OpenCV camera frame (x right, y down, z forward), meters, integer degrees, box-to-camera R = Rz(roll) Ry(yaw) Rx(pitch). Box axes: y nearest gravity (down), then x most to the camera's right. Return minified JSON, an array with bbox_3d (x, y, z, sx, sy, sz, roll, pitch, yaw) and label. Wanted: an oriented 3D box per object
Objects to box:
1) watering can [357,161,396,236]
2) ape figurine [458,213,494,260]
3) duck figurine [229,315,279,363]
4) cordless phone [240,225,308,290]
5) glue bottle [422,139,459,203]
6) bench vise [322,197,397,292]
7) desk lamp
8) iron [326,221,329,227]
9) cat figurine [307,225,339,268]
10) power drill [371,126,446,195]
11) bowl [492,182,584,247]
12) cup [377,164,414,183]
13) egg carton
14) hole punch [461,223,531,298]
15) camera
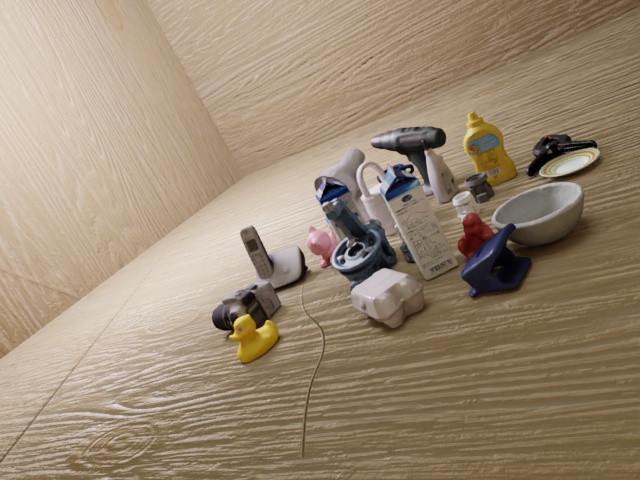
[{"bbox_3d":[0.164,-0.117,1.491,0.172,0.194,0.101,-18,19,32],"label":"watering can"},{"bbox_3d":[0.303,-0.010,1.111,0.076,0.092,0.077,-38,19,-30],"label":"ape figurine"},{"bbox_3d":[-0.145,0.199,1.223,0.105,0.086,0.077,-36,18,-24],"label":"duck figurine"},{"bbox_3d":[-0.127,0.036,1.518,0.147,0.185,0.094,-21,18,24],"label":"cordless phone"},{"bbox_3d":[0.308,-0.188,1.508,0.037,0.173,0.078,-10,24,48],"label":"glue bottle"},{"bbox_3d":[0.073,-0.006,1.250,0.121,0.220,0.207,-24,16,14],"label":"bench vise"},{"bbox_3d":[0.102,-0.146,1.649,0.117,0.214,0.204,-11,24,47],"label":"desk lamp"},{"bbox_3d":[0.047,-0.132,1.829,0.118,0.141,0.258,-23,17,17],"label":"iron"},{"bbox_3d":[0.014,0.005,1.501,0.067,0.118,0.128,-15,21,39],"label":"cat figurine"},{"bbox_3d":[0.270,-0.228,1.634,0.228,0.209,0.076,-12,22,44],"label":"power drill"},{"bbox_3d":[0.406,-0.036,1.050,0.167,0.075,0.167,-26,16,8],"label":"bowl"},{"bbox_3d":[0.241,-0.173,1.720,0.117,0.095,0.092,-20,18,28],"label":"cup"},{"bbox_3d":[0.125,0.109,1.082,0.107,0.069,0.150,-33,17,-18],"label":"egg carton"},{"bbox_3d":[0.295,0.034,0.990,0.100,0.091,0.109,-14,22,42],"label":"hole punch"},{"bbox_3d":[-0.192,0.163,1.385,0.136,0.101,0.143,-16,20,38],"label":"camera"}]
